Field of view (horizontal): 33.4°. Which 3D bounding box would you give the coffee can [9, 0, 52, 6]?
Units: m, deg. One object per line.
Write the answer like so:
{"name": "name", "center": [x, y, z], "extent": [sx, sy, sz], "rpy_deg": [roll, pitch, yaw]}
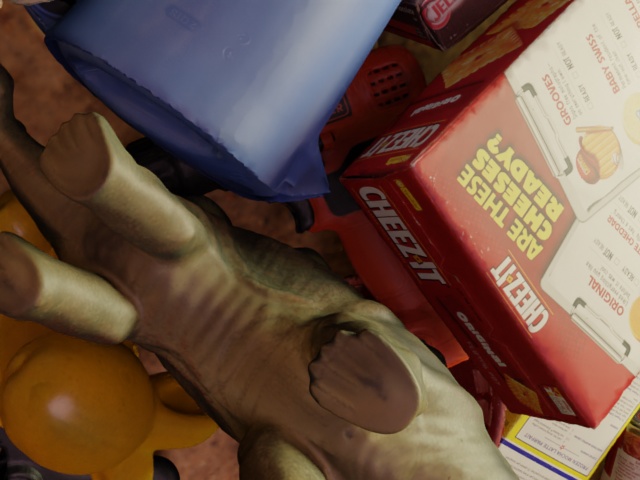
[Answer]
{"name": "coffee can", "center": [-0.118, -0.175, 0.396], "extent": [0.103, 0.103, 0.140], "rpy_deg": [-39, 125, -6]}

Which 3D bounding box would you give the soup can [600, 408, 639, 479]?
{"name": "soup can", "center": [0.244, 0.176, 0.792], "extent": [0.068, 0.069, 0.102], "rpy_deg": [2, 108, -23]}

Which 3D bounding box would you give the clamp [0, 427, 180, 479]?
{"name": "clamp", "center": [-0.180, 0.149, 0.624], "extent": [0.171, 0.039, 0.120], "rpy_deg": [33, 88, -24]}

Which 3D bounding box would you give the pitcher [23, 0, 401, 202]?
{"name": "pitcher", "center": [-0.020, -0.153, 0.516], "extent": [0.243, 0.145, 0.149], "rpy_deg": [-56, 139, -8]}

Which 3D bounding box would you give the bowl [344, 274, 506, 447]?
{"name": "bowl", "center": [0.031, 0.100, 0.667], "extent": [0.162, 0.055, 0.162], "rpy_deg": [0, 90, -10]}

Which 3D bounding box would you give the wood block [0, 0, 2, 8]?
{"name": "wood block", "center": [-0.200, -0.108, 0.427], "extent": [0.091, 0.206, 0.090], "rpy_deg": [-45, 119, -2]}

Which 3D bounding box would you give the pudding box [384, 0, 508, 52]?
{"name": "pudding box", "center": [0.080, -0.158, 0.592], "extent": [0.113, 0.090, 0.039], "rpy_deg": [-39, 120, -6]}

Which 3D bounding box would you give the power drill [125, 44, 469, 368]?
{"name": "power drill", "center": [-0.004, 0.001, 0.602], "extent": [0.184, 0.057, 0.187], "rpy_deg": [-21, 95, -5]}

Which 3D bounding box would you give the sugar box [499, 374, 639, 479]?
{"name": "sugar box", "center": [0.163, 0.129, 0.755], "extent": [0.093, 0.048, 0.176], "rpy_deg": [32, 98, -29]}

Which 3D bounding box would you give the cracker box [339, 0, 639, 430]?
{"name": "cracker box", "center": [0.135, -0.038, 0.548], "extent": [0.213, 0.072, 0.164], "rpy_deg": [-45, 109, -24]}
